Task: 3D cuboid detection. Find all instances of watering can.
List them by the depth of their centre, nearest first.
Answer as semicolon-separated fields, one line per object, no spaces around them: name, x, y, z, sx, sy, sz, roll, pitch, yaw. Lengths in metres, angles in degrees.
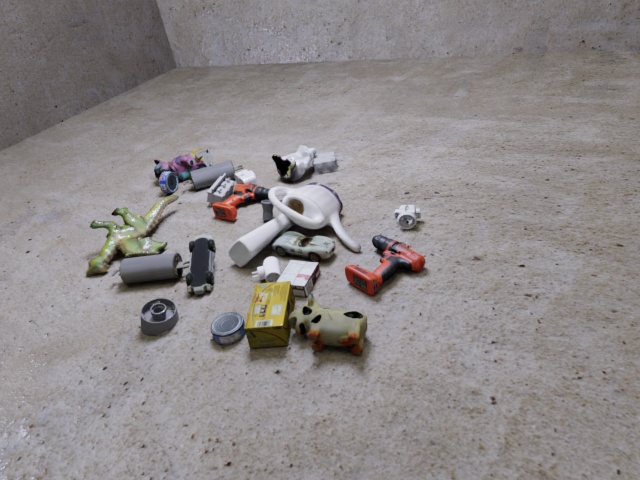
watering can;0.005;-0.081;1.602;0.349;0.102;0.227;30;30;14

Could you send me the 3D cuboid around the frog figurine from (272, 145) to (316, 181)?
frog figurine;-0.086;-0.296;1.975;0.137;0.121;0.161;-1;17;44

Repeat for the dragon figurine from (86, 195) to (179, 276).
dragon figurine;-0.601;-0.014;1.724;0.415;0.119;0.246;-33;55;-28
